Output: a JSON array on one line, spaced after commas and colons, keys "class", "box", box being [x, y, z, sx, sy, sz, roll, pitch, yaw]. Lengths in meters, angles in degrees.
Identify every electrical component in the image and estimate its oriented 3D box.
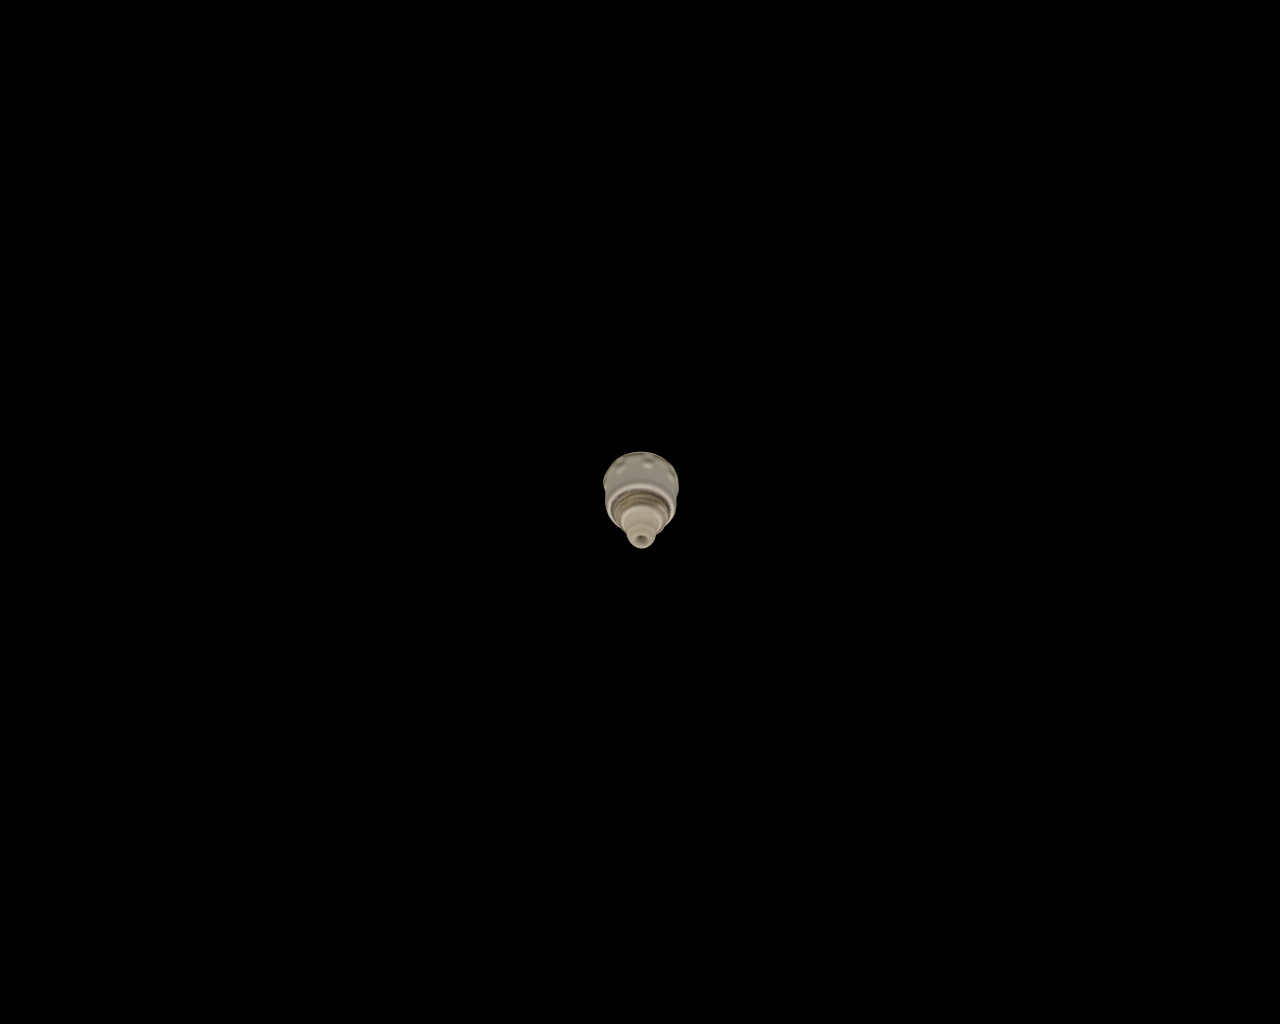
[{"class": "electrical component", "box": [0.001, -0.003, 0.650, 0.048, 0.048, 0.062, 0, 41, 0]}]
